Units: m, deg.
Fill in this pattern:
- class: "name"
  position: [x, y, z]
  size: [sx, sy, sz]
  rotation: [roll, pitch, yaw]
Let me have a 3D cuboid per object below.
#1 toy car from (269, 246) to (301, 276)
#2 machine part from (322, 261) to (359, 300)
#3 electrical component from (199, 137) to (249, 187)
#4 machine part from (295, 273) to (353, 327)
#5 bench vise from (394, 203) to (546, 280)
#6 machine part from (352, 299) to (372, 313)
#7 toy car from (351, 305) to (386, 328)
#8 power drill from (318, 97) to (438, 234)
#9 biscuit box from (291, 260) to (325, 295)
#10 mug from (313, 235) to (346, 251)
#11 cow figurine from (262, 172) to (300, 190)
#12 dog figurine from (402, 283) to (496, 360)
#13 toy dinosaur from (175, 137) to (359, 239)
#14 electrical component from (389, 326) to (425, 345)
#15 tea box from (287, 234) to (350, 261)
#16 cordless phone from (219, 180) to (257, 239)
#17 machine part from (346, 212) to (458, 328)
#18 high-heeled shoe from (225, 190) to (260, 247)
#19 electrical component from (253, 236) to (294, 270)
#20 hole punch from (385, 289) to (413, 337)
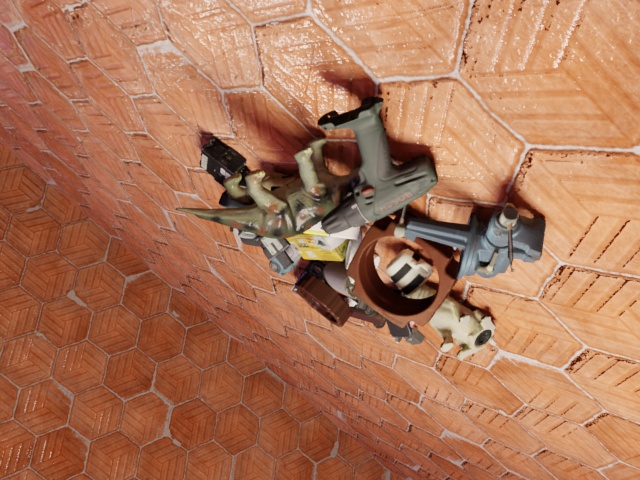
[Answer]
- class: "toy car"
  position: [-0.097, 0.013, 1.490]
  size: [0.103, 0.109, 0.161]
  rotation: [-13, 113, 31]
- class: "machine part"
  position: [0.067, 0.099, 1.375]
  size: [0.079, 0.079, 0.243]
  rotation: [46, 171, -16]
- class: "electrical component"
  position: [-0.240, -0.186, 1.374]
  size: [0.134, 0.058, 0.115]
  rotation: [39, 158, -1]
- class: "machine part"
  position: [0.010, 0.162, 1.465]
  size: [0.179, 0.056, 0.179]
  rotation: [38, 166, 11]
- class: "bench vise"
  position: [0.247, -0.003, 0.920]
  size: [0.241, 0.129, 0.223]
  rotation: [12, 168, 12]
- class: "machine part"
  position: [0.095, 0.141, 1.479]
  size: [0.139, 0.039, 0.084]
  rotation: [33, 121, 30]
- class: "toy car"
  position: [0.106, 0.206, 1.588]
  size: [0.202, 0.053, 0.089]
  rotation: [11, 155, 40]
- class: "power drill"
  position: [0.070, -0.124, 0.920]
  size: [0.232, 0.086, 0.207]
  rotation: [-18, 109, 18]
- class: "biscuit box"
  position: [-0.031, 0.118, 1.611]
  size: [0.059, 0.063, 0.202]
  rotation: [36, 156, 2]
- class: "mug"
  position: [0.032, -0.036, 1.199]
  size: [0.081, 0.107, 0.109]
  rotation: [25, 155, 24]
- class: "cow figurine"
  position: [-0.064, -0.116, 1.228]
  size: [0.195, 0.085, 0.127]
  rotation: [16, 154, 42]
- class: "dog figurine"
  position: [0.294, 0.166, 1.241]
  size: [0.172, 0.121, 0.191]
  rotation: [30, -167, -37]
- class: "toy dinosaur"
  position: [-0.056, -0.070, 1.048]
  size: [0.131, 0.405, 0.192]
  rotation: [-91, -23, -75]
- class: "electrical component"
  position: [0.246, 0.270, 1.515]
  size: [0.078, 0.045, 0.102]
  rotation: [44, 155, -10]
- class: "tea box"
  position: [-0.003, -0.004, 1.350]
  size: [0.170, 0.068, 0.098]
  rotation: [1, 137, 52]
- class: "cordless phone"
  position: [-0.199, -0.064, 1.382]
  size: [0.146, 0.089, 0.184]
  rotation: [8, 146, -26]
- class: "machine part"
  position: [0.172, 0.060, 1.096]
  size: [0.202, 0.087, 0.200]
  rotation: [34, 122, 13]
- class: "high-heeled shoe"
  position: [-0.192, -0.067, 1.538]
  size: [0.086, 0.145, 0.248]
  rotation: [-7, 162, 28]
- class: "electrical component"
  position: [-0.111, 0.019, 1.418]
  size: [0.119, 0.075, 0.048]
  rotation: [48, -168, 0]
- class: "hole punch"
  position: [0.218, 0.175, 1.358]
  size: [0.115, 0.092, 0.142]
  rotation: [68, 162, 0]
